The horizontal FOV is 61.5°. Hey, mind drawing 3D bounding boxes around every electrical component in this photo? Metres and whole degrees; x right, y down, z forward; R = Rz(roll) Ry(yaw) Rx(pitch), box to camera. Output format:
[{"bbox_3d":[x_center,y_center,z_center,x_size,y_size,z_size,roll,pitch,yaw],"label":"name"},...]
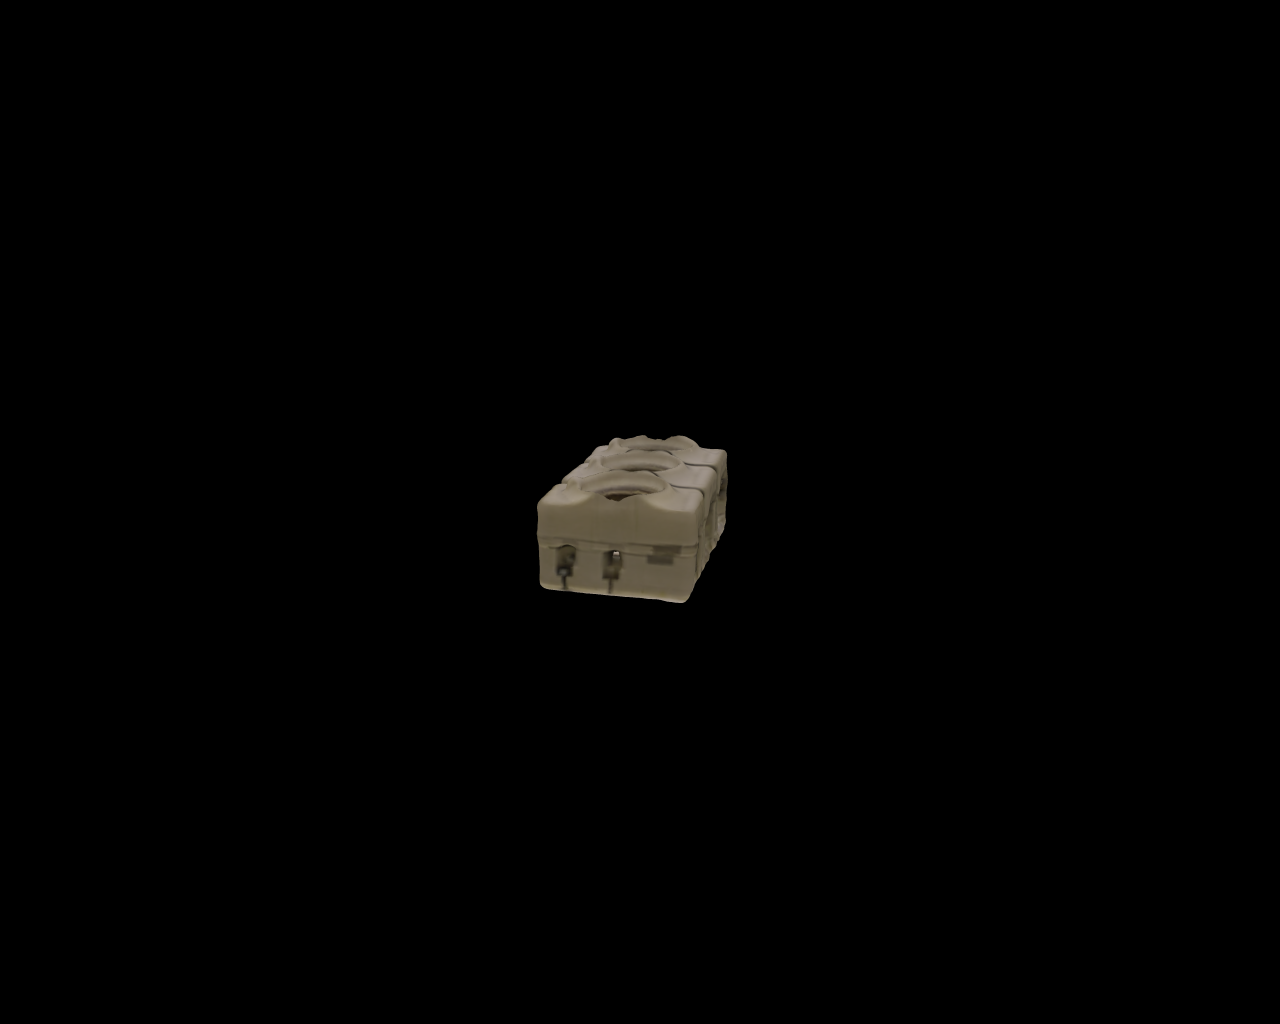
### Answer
[{"bbox_3d":[0.001,-0.003,0.650,0.089,0.061,0.150,3,16,11],"label":"electrical component"}]
